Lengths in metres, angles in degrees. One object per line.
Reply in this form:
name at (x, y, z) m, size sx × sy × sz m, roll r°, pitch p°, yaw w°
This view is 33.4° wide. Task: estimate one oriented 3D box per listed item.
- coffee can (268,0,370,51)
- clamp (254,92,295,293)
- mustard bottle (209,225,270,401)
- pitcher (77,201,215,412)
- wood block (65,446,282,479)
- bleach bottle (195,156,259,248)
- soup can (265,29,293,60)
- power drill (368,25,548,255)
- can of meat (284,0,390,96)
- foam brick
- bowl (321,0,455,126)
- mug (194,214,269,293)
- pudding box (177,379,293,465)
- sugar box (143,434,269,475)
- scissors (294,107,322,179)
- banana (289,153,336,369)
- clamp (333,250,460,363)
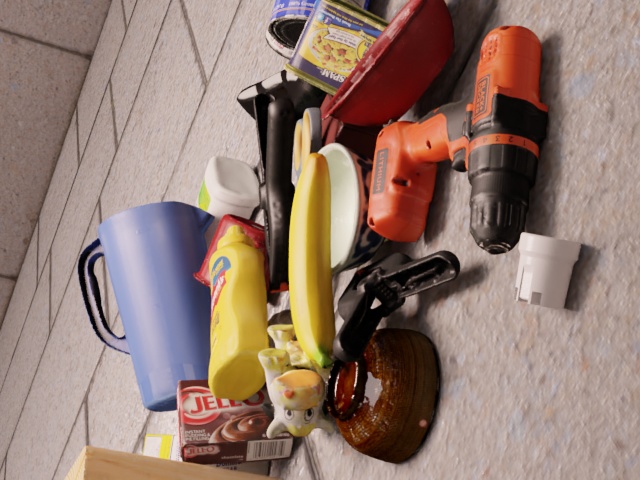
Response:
coffee can at (0.009, -0.282, 1.163) m, size 0.103 × 0.102 × 0.140 m, roll -14°, pitch 60°, yaw 66°
clamp at (-0.042, -0.050, 1.074) m, size 0.164 × 0.036 × 0.210 m, roll -157°, pitch 63°, yaw -82°
mustard bottle at (-0.085, 0.063, 1.110) m, size 0.096 × 0.058 × 0.191 m, roll 115°, pitch 157°, yaw -48°
pitcher at (-0.197, 0.086, 1.315) m, size 0.149 × 0.144 × 0.243 m, roll -34°, pitch 65°, yaw 52°
wood block at (-0.146, 0.277, 1.052) m, size 0.091 × 0.205 × 0.090 m, roll 126°, pitch 150°, yaw -44°
bleach bottle at (-0.154, 0.016, 1.434) m, size 0.102 × 0.068 × 0.251 m, roll -109°, pitch 37°, yaw -53°
soup can at (-0.016, -0.272, 1.274) m, size 0.068 × 0.068 × 0.102 m, roll -99°, pitch 31°, yaw -46°
power drill at (0.108, -0.058, 0.854) m, size 0.188 × 0.057 × 0.184 m, roll -29°, pitch 46°, yaw 58°
can of meat at (0.027, -0.190, 1.074) m, size 0.084 × 0.102 × 0.057 m, roll -65°, pitch -7°, yaw 19°
foam brick at (0.028, -0.105, 1.081) m, size 0.078 × 0.053 × 0.051 m, roll -107°, pitch 38°, yaw -55°
bowl at (0.071, -0.157, 0.960) m, size 0.162 × 0.055 × 0.162 m, roll -51°, pitch 8°, yaw 9°
mug at (-0.086, 0.023, 1.224) m, size 0.117 × 0.093 × 0.081 m, roll -139°, pitch 71°, yaw -74°
pudding box at (-0.089, 0.184, 1.095) m, size 0.090 × 0.113 × 0.039 m, roll -104°, pitch 19°, yaw -50°
sugar box at (-0.130, 0.242, 1.187) m, size 0.176 × 0.093 × 0.048 m, roll 163°, pitch 117°, yaw -65°
scissors at (-0.016, -0.038, 1.087) m, size 0.096 × 0.016 × 0.202 m, roll -121°, pitch 34°, yaw -69°
banana at (-0.003, 0.024, 0.938) m, size 0.070 × 0.037 × 0.198 m, roll 140°, pitch 130°, yaw -57°
clamp at (0.060, 0.039, 0.892) m, size 0.120 × 0.039 × 0.171 m, roll -33°, pitch 11°, yaw 7°
